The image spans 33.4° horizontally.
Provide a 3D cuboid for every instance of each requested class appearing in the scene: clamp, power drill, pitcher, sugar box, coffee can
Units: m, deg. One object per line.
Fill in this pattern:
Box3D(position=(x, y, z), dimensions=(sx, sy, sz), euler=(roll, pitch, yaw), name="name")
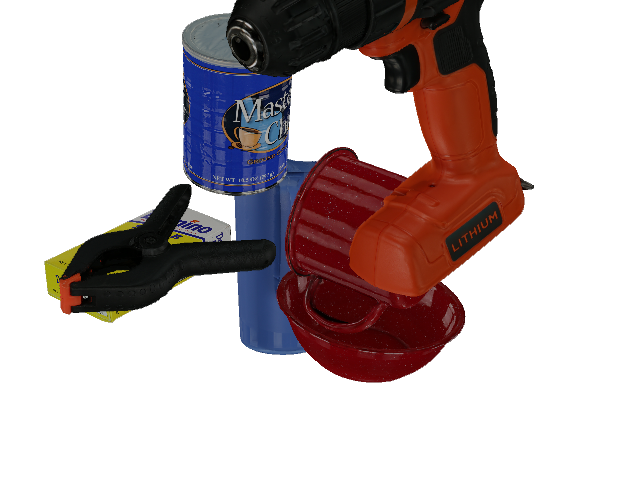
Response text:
Box3D(position=(-0.134, 0.006, 0.837), dimensions=(0.171, 0.039, 0.120), euler=(-17, 36, -33), name="clamp")
Box3D(position=(0.041, -0.068, 0.516), dimensions=(0.184, 0.187, 0.057), euler=(-35, 43, -31), name="power drill")
Box3D(position=(-0.047, 0.019, 1.353), dimensions=(0.145, 0.243, 0.148), euler=(10, 13, 38), name="pitcher")
Box3D(position=(-0.183, 0.018, 1.091), dimensions=(0.093, 0.048, 0.175), euler=(20, 36, 31), name="sugar box")
Box3D(position=(-0.078, -0.128, 1.004), dimensions=(0.103, 0.140, 0.103), euler=(3, 36, -2), name="coffee can")

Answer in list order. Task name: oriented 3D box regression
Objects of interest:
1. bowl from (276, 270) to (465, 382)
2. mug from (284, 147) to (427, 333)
Box3D(position=(0.040, 0.074, 0.917), dimensions=(0.162, 0.055, 0.162), euler=(5, 27, -3), name="bowl")
Box3D(position=(0.030, 0.005, 0.700), dimensions=(0.082, 0.117, 0.093), euler=(22, -7, 26), name="mug")
